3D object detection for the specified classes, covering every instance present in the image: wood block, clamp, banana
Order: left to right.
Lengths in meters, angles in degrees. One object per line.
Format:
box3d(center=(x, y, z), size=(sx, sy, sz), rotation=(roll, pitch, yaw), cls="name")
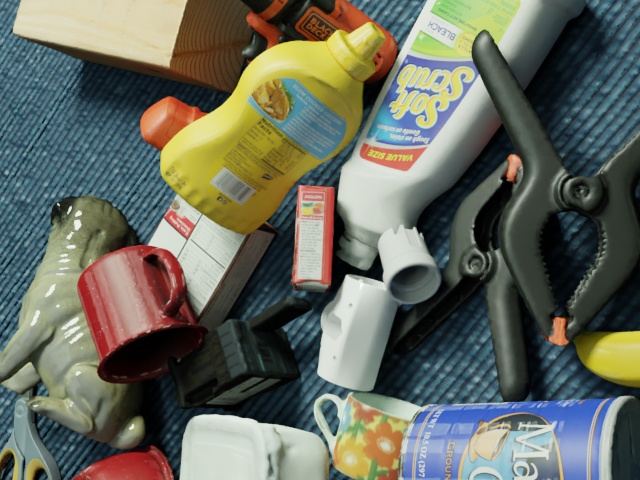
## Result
box3d(center=(-0.167, -0.200, 0.959), size=(0.206, 0.090, 0.090), rotation=(18, 93, 35), cls="wood block")
box3d(center=(0.125, 0.029, 0.752), size=(0.120, 0.039, 0.171), rotation=(31, 103, 36), cls="clamp")
box3d(center=(0.180, -0.035, 0.703), size=(0.164, 0.036, 0.210), rotation=(1, 87, 9), cls="clamp")
box3d(center=(0.242, 0.051, 0.670), size=(0.198, 0.037, 0.069), rotation=(-22, 71, 30), cls="banana")

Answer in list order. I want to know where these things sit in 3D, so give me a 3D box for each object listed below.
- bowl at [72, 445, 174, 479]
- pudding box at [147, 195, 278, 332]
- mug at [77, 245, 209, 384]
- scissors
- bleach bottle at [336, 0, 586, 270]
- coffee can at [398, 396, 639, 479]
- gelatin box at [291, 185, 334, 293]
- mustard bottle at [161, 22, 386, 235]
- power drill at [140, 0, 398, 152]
box3d(center=(-0.181, 0.244, 0.879), size=(0.162, 0.055, 0.162), rotation=(-34, 46, 43), cls="bowl")
box3d(center=(-0.100, 0.013, 0.909), size=(0.090, 0.039, 0.113), rotation=(40, 107, 29), cls="pudding box")
box3d(center=(-0.140, 0.051, 0.850), size=(0.117, 0.093, 0.081), rotation=(-50, 55, 43), cls="mug")
box3d(center=(-0.267, 0.173, 1.008), size=(0.096, 0.016, 0.202), rotation=(13, 90, 33), cls="scissors")
box3d(center=(0.087, -0.088, 0.786), size=(0.103, 0.068, 0.251), rotation=(36, 105, 34), cls="bleach bottle")
box3d(center=(0.136, 0.154, 0.685), size=(0.141, 0.102, 0.103), rotation=(-8, 77, 33), cls="coffee can")
box3d(center=(-0.005, 0.001, 0.818), size=(0.030, 0.089, 0.073), rotation=(3, 84, -1), cls="gelatin box")
box3d(center=(-0.026, -0.092, 0.802), size=(0.192, 0.096, 0.058), rotation=(-41, 30, 21), cls="mustard bottle")
box3d(center=(-0.060, -0.138, 0.838), size=(0.188, 0.184, 0.057), rotation=(-46, 23, 27), cls="power drill")
